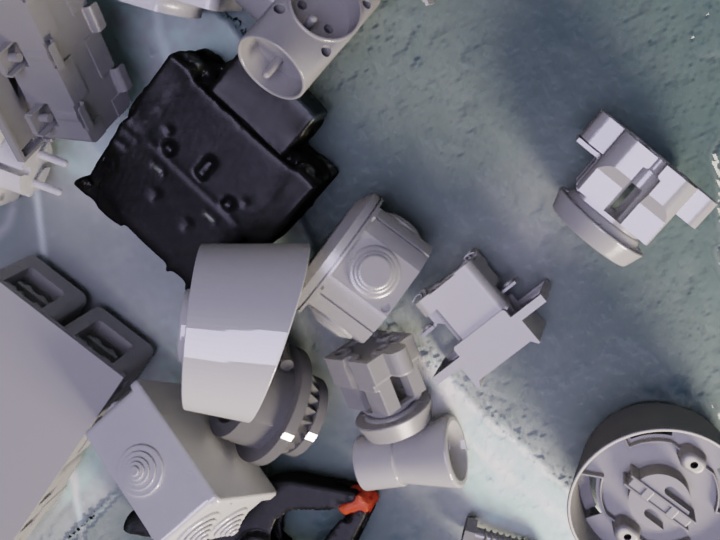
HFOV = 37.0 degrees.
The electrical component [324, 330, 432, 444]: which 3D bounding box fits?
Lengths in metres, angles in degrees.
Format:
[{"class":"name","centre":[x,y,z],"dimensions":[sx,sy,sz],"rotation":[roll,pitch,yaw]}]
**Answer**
[{"class":"electrical component","centre":[0.014,0.069,0.642],"dimensions":[0.066,0.048,0.055],"rotation":[1,117,54]}]

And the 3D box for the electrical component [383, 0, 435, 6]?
[{"class":"electrical component","centre":[0.034,-0.178,0.577],"dimensions":[0.055,0.048,0.066],"rotation":[-19,99,25]}]

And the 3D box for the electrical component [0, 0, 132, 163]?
[{"class":"electrical component","centre":[-0.179,-0.130,0.592],"dimensions":[0.063,0.078,0.121],"rotation":[9,137,26]}]

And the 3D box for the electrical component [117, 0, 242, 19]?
[{"class":"electrical component","centre":[-0.111,-0.177,0.608],"dimensions":[0.089,0.050,0.055],"rotation":[18,107,9]}]

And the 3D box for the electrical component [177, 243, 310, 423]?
[{"class":"electrical component","centre":[-0.064,0.032,0.578],"dimensions":[0.064,0.099,0.099],"rotation":[6,106,-3]}]

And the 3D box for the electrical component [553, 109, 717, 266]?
[{"class":"electrical component","centre":[0.142,-0.040,0.581],"dimensions":[0.078,0.058,0.057],"rotation":[39,107,1]}]

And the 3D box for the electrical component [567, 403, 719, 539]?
[{"class":"electrical component","centre":[0.169,0.126,0.614],"dimensions":[0.099,0.064,0.099],"rotation":[3,105,12]}]

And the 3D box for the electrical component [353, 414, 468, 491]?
[{"class":"electrical component","centre":[0.029,0.114,0.657],"dimensions":[0.065,0.044,0.044],"rotation":[-11,102,20]}]

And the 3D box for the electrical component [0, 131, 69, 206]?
[{"class":"electrical component","centre":[-0.216,-0.069,0.663],"dimensions":[0.077,0.047,0.065],"rotation":[20,108,7]}]

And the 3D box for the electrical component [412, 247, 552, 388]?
[{"class":"electrical component","centre":[0.069,0.026,0.623],"dimensions":[0.081,0.042,0.063],"rotation":[-40,91,18]}]

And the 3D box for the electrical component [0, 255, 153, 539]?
[{"class":"electrical component","centre":[-0.229,0.095,0.702],"dimensions":[0.105,0.060,0.186],"rotation":[37,109,2]}]

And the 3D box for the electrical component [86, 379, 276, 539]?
[{"class":"electrical component","centre":[-0.108,0.117,0.649],"dimensions":[0.048,0.100,0.099],"rotation":[-41,72,8]}]

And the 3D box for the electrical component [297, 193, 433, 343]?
[{"class":"electrical component","centre":[0.000,0.000,0.614],"dimensions":[0.051,0.080,0.080],"rotation":[37,109,-4]}]

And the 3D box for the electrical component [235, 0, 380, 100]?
[{"class":"electrical component","centre":[-0.040,-0.145,0.578],"dimensions":[0.079,0.077,0.044],"rotation":[41,154,-9]}]
